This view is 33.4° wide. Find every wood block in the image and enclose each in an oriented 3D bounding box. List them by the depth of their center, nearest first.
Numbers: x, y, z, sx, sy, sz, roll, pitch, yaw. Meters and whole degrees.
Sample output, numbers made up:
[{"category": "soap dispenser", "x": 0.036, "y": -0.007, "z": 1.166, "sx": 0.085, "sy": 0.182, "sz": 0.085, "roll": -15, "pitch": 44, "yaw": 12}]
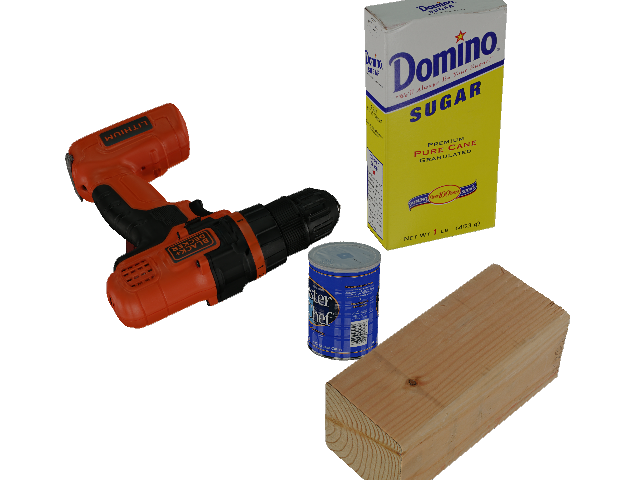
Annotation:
[{"category": "wood block", "x": 0.109, "y": 0.119, "z": 0.918, "sx": 0.205, "sy": 0.090, "sz": 0.091, "roll": -32, "pitch": 51, "yaw": -28}]

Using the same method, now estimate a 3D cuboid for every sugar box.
[{"category": "sugar box", "x": 0.081, "y": -0.085, "z": 0.766, "sx": 0.093, "sy": 0.176, "sz": 0.048, "roll": -13, "pitch": 35, "yaw": -15}]

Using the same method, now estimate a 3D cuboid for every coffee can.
[{"category": "coffee can", "x": 0.033, "y": 0.085, "z": 1.514, "sx": 0.103, "sy": 0.140, "sz": 0.103, "roll": 0, "pitch": 21, "yaw": 0}]

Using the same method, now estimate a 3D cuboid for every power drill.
[{"category": "power drill", "x": -0.101, "y": -0.031, "z": 0.822, "sx": 0.184, "sy": 0.057, "sz": 0.188, "roll": -24, "pitch": 46, "yaw": -18}]

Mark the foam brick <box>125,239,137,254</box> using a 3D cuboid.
[{"category": "foam brick", "x": -0.161, "y": 0.007, "z": 1.110, "sx": 0.078, "sy": 0.051, "sz": 0.053, "roll": -5, "pitch": 22, "yaw": -18}]
